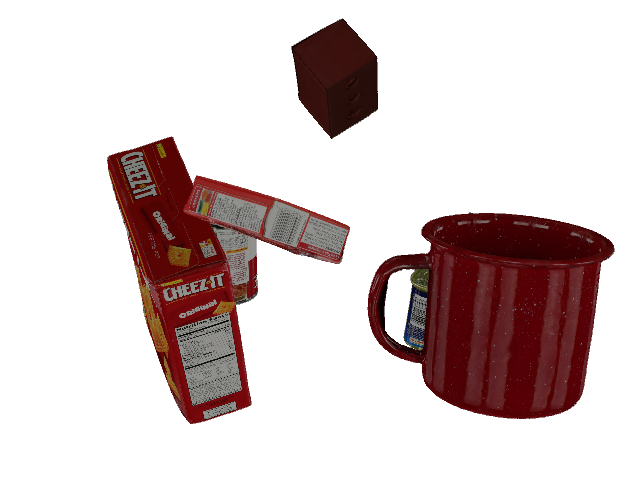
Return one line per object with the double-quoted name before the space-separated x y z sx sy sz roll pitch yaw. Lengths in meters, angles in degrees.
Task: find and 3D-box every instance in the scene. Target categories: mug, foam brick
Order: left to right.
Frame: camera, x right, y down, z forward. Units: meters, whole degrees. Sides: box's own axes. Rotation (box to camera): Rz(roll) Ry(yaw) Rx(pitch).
"foam brick" 0.013 -0.135 0.894 0.053 0.051 0.078 -33 -24 -11
"mug" 0.081 0.036 0.530 0.117 0.081 0.093 2 15 -4

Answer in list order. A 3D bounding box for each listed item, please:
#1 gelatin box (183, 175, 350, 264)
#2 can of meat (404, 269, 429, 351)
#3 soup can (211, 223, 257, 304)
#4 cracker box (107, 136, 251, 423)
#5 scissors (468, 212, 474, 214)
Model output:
"gelatin box" -0.034 -0.013 0.712 0.073 0.030 0.089 18 -1 37
"can of meat" 0.133 0.067 1.191 0.057 0.084 0.102 18 31 18
"soup can" -0.108 0.015 1.245 0.068 0.102 0.068 0 26 0
"cracker box" -0.129 0.041 0.974 0.072 0.164 0.214 -18 -40 -12
"scissors" 0.170 0.040 0.900 0.096 0.016 0.201 6 38 6
